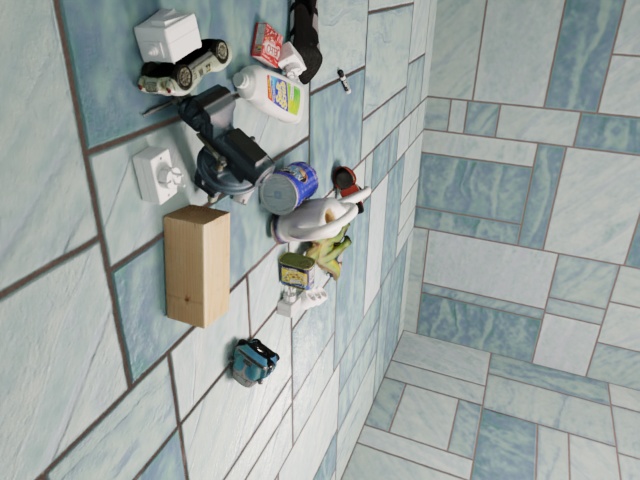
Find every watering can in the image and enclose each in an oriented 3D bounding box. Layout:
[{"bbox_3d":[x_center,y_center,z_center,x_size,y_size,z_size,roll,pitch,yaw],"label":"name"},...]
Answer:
[{"bbox_3d":[0.004,-0.070,1.386,0.353,0.223,0.103,-44,123,-59],"label":"watering can"}]

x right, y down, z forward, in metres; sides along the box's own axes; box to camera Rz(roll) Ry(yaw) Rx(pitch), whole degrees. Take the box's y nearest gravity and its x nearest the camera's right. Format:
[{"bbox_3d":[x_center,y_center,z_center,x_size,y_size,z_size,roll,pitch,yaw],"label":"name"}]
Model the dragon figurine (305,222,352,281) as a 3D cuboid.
[{"bbox_3d":[-0.011,0.057,1.638,0.247,0.123,0.400,-41,142,-34],"label":"dragon figurine"}]
